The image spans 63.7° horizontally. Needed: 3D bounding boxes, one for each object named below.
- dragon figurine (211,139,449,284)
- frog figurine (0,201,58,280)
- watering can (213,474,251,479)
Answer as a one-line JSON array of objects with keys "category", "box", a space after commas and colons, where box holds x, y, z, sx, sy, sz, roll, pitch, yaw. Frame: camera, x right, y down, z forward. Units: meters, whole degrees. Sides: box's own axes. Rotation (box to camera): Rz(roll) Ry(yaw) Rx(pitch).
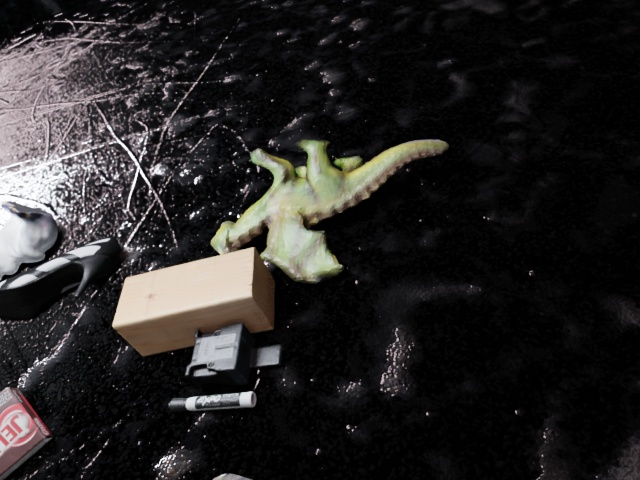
[{"category": "dragon figurine", "box": [0.003, -0.042, 0.825, 0.409, 0.120, 0.248, -6, 63, 19]}, {"category": "frog figurine", "box": [-0.590, 0.013, 1.006, 0.138, 0.122, 0.159, 19, 93, 25]}, {"category": "watering can", "box": [-0.038, 0.348, 0.442, 0.349, 0.101, 0.229, 19, 49, 14]}]
